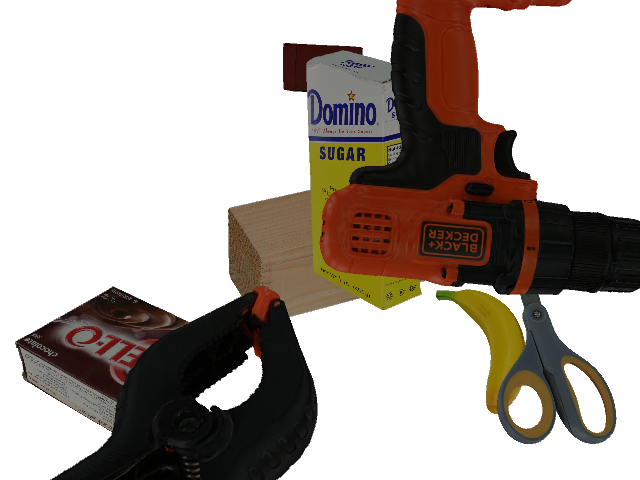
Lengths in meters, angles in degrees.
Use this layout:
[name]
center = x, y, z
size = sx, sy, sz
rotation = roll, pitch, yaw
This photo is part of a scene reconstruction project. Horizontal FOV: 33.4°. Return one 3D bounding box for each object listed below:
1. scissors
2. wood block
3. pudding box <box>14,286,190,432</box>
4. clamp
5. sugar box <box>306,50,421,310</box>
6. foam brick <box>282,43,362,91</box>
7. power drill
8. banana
[scissors]
center = 0.154, 0.073, 0.828
size = 0.096, 0.202, 0.016
rotation = -21, -26, -15
[wood block]
center = 0.017, 0.004, 1.097
size = 0.205, 0.090, 0.091
rotation = -14, 39, -21
[pudding box]
center = -0.136, 0.081, 0.726
size = 0.114, 0.039, 0.089
rotation = 19, 34, 34
[clamp]
center = -0.042, 0.087, 0.399
size = 0.120, 0.039, 0.171
rotation = 24, 49, 17
[sugar box]
center = 0.032, -0.046, 0.799
size = 0.048, 0.176, 0.093
rotation = -20, 29, -32
[foam brick]
center = 0.002, -0.187, 1.165
size = 0.078, 0.051, 0.053
rotation = 0, 11, -16
[power drill]
center = 0.097, -0.065, 0.564
size = 0.184, 0.188, 0.057
rotation = 5, 1, -5
[banana]
center = 0.184, 0.109, 1.141
size = 0.069, 0.037, 0.198
rotation = -24, 34, 4
